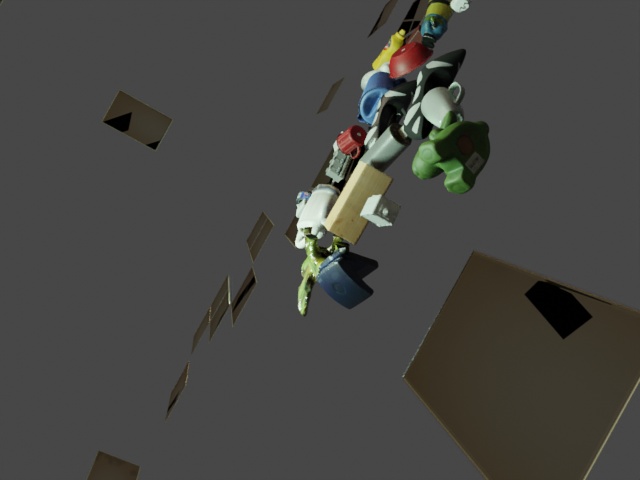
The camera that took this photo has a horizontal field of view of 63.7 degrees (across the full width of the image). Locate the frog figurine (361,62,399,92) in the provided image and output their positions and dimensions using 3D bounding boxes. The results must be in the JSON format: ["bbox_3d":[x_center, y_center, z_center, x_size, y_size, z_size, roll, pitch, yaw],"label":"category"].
[{"bbox_3d":[0.226,-0.611,1.922,0.140,0.123,0.156,-47,-17,-57],"label":"frog figurine"}]

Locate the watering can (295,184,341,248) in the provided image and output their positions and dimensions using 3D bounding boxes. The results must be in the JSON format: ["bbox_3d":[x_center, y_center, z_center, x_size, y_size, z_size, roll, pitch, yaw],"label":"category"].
[{"bbox_3d":[0.005,-0.085,1.685,0.228,0.103,0.343,-66,13,-21],"label":"watering can"}]

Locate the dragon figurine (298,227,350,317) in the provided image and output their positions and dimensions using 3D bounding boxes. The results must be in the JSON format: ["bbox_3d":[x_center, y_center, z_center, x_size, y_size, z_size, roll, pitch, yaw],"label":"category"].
[{"bbox_3d":[-0.008,0.104,1.449,0.416,0.122,0.240,-100,24,-72],"label":"dragon figurine"}]
